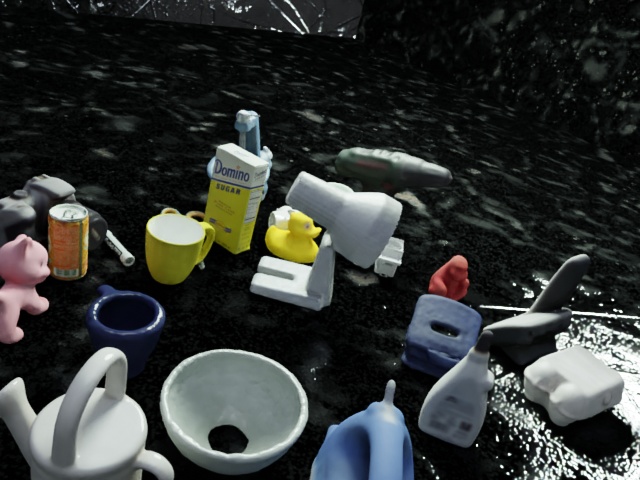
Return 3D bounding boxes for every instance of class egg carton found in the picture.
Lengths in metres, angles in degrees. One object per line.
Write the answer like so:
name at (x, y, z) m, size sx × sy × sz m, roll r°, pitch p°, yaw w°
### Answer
egg carton at (0.384, 0.220, 0.866) m, size 0.151 × 0.069 × 0.107 m, roll -7°, pitch 35°, yaw -35°

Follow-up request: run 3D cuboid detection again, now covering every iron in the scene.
iron at (0.051, 0.264, 0.555) m, size 0.118 × 0.141 × 0.258 m, roll 14°, pitch 28°, yaw -1°

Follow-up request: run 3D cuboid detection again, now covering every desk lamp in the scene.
desk lamp at (0.008, 0.003, 0.924) m, size 0.203 × 0.213 × 0.118 m, roll 14°, pitch 28°, yaw -1°

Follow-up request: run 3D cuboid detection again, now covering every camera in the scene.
camera at (-0.421, -0.035, 0.909) m, size 0.136 × 0.101 × 0.143 m, roll 23°, pitch 30°, yaw 15°

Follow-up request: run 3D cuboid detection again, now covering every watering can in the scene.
watering can at (-0.217, 0.182, 0.521) m, size 0.173 × 0.194 × 0.100 m, roll 8°, pitch 29°, yaw -12°

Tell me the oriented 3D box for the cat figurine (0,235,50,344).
cat figurine at (-0.399, 0.051, 0.748) m, size 0.067 × 0.118 × 0.128 m, roll 13°, pitch 29°, yaw -4°

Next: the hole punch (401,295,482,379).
hole punch at (0.188, 0.150, 0.876) m, size 0.108 × 0.091 × 0.101 m, roll 19°, pitch 29°, yaw 7°

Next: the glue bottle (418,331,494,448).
glue bottle at (0.185, 0.185, 0.726) m, size 0.078 × 0.173 × 0.037 m, roll 20°, pitch 29°, yaw 10°

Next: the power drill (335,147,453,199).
power drill at (0.127, -0.082, 1.137) m, size 0.229 × 0.208 × 0.076 m, roll 24°, pitch 30°, yaw 17°

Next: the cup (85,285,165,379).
cup at (-0.252, 0.119, 0.720) m, size 0.092 × 0.095 × 0.117 m, roll -15°, pitch 40°, yaw -42°

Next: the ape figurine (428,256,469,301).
ape figurine at (0.239, 0.071, 1.040) m, size 0.078 × 0.092 × 0.076 m, roll 5°, pitch 30°, yaw -17°

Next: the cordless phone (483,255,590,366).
cordless phone at (0.363, 0.103, 0.942) m, size 0.148 × 0.185 × 0.093 m, roll -11°, pitch 37°, yaw -38°

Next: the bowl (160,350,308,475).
bowl at (-0.100, 0.207, 0.656) m, size 0.167 × 0.075 × 0.167 m, roll 11°, pitch 29°, yaw -6°

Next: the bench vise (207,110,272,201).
bench vise at (-0.155, -0.169, 1.148) m, size 0.121 × 0.220 × 0.207 m, roll 12°, pitch 29°, yaw -5°

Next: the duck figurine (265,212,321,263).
duck figurine at (-0.046, -0.013, 1.061) m, size 0.104 × 0.086 × 0.077 m, roll 17°, pitch 29°, yaw 4°
